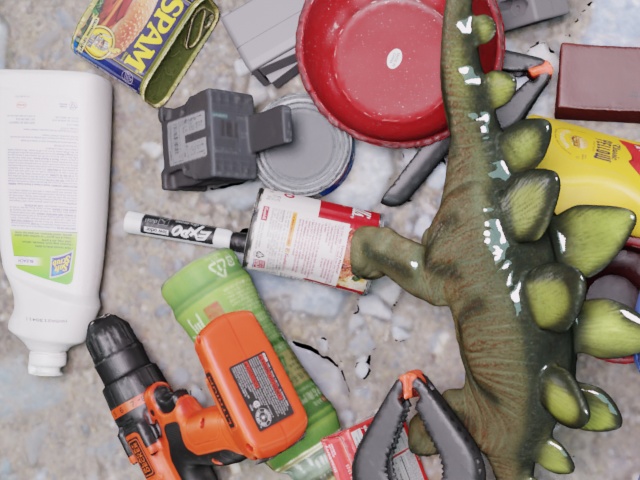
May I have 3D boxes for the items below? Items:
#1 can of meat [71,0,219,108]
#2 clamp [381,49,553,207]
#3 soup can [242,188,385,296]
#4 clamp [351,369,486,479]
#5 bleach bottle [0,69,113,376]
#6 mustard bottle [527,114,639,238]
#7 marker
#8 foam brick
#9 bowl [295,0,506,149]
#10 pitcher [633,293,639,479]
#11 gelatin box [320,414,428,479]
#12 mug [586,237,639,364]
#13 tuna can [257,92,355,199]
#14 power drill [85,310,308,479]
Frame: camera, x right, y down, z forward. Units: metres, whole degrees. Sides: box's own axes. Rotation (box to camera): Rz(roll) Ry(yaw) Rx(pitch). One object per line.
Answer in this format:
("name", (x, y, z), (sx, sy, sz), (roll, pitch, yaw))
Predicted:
("can of meat", (-0.148, -0.177, 0.897), (0.084, 0.057, 0.102), (33, 91, 12))
("clamp", (0.100, -0.116, 0.864), (0.171, 0.039, 0.120), (-29, 91, 4))
("soup can", (-0.006, 0.001, 0.848), (0.102, 0.068, 0.068), (13, 88, -1))
("clamp", (0.081, 0.198, 0.748), (0.165, 0.036, 0.210), (3, 90, 15))
("bleach bottle", (-0.230, -0.013, 0.895), (0.102, 0.068, 0.251), (3, 89, 10))
("mustard bottle", (0.243, -0.039, 0.812), (0.192, 0.096, 0.058), (16, 125, 8))
("marker", (-0.105, -0.005, 0.896), (0.121, 0.020, 0.020), (10, 87, 9))
("foam brick", (0.225, -0.122, 0.839), (0.078, 0.051, 0.053), (5, 87, 9))
("bowl", (0.058, -0.139, 0.797), (0.162, 0.055, 0.162), (2, 111, 6))
("pitcher", (0.299, 0.089, 0.728), (0.149, 0.144, 0.243), (33, 112, 44))
("gelatin box", (0.044, 0.175, 0.826), (0.030, 0.089, 0.073), (-26, 82, 30))
("mug", (0.216, 0.055, 0.813), (0.093, 0.081, 0.117), (44, 93, 9))
("tuna can", (-0.014, -0.076, 0.880), (0.086, 0.033, 0.086), (-1, 86, 9))
("power drill", (-0.101, 0.119, 0.819), (0.188, 0.057, 0.184), (-34, 83, 50))
